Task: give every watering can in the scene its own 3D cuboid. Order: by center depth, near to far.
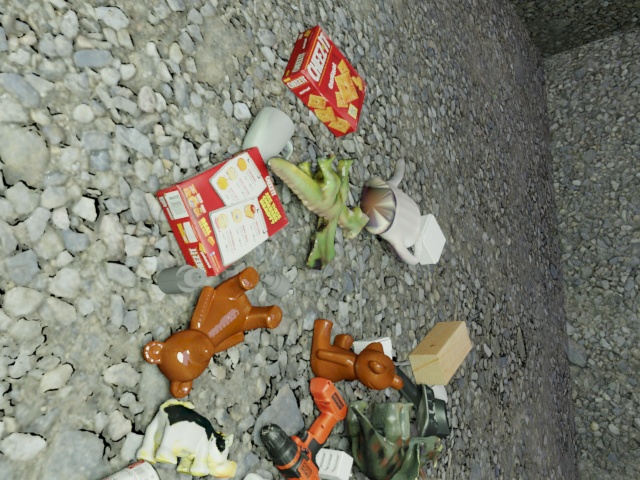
[{"bbox_3d":[0.193,-0.102,1.370,0.222,0.103,0.355,25,49,-45],"label":"watering can"}]

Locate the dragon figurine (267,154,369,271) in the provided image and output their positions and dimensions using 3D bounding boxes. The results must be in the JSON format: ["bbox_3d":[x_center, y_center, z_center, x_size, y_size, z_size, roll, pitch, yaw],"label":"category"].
[{"bbox_3d":[0.003,-0.055,1.096,0.412,0.122,0.242,-11,98,-60],"label":"dragon figurine"}]
